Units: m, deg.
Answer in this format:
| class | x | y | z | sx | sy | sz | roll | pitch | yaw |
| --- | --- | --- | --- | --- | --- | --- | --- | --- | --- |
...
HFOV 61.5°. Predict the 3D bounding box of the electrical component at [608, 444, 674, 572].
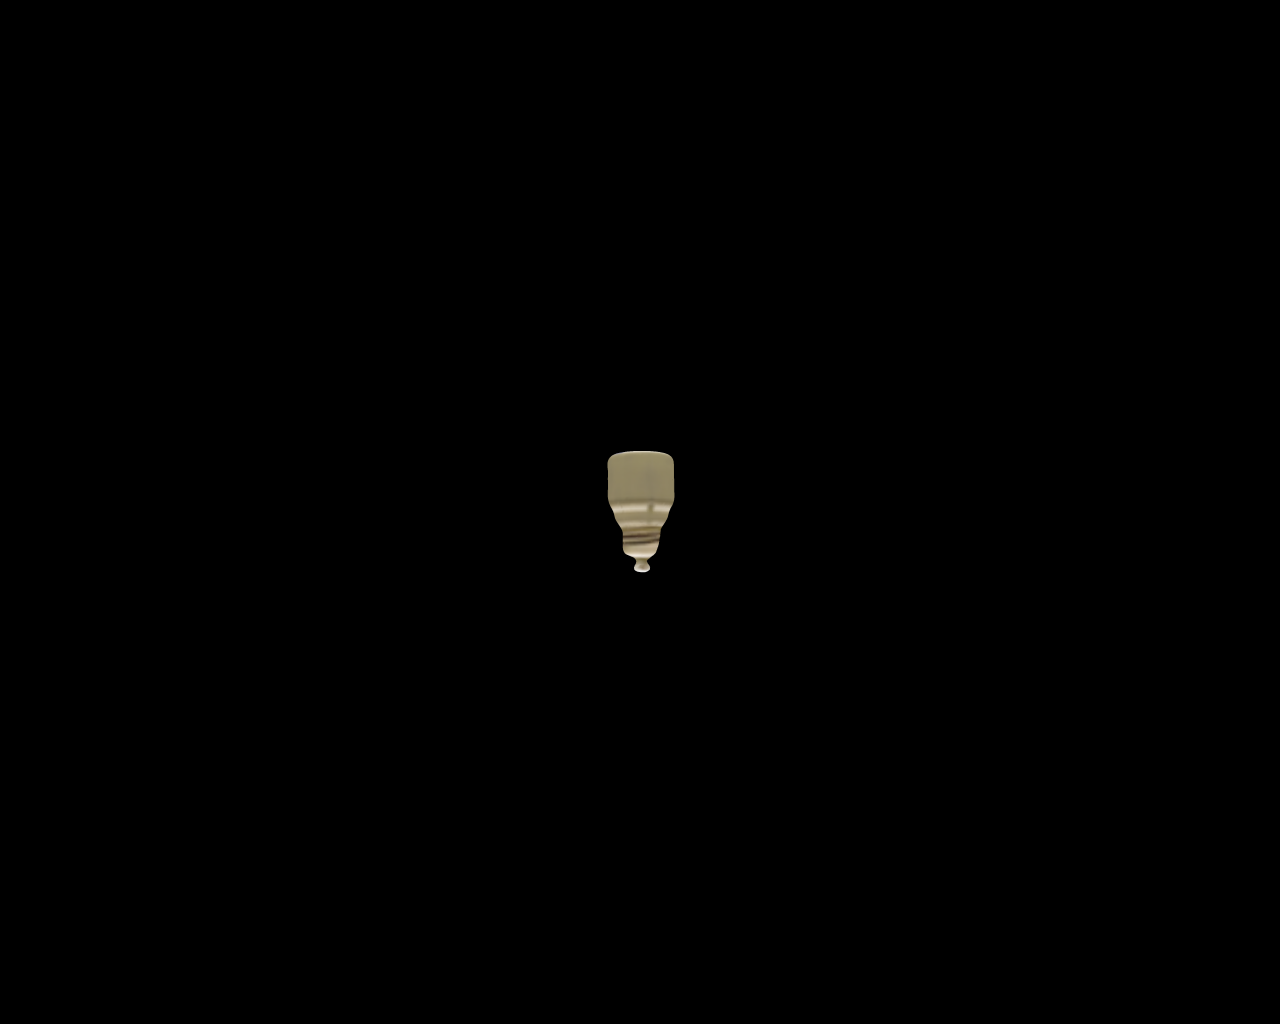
| class | x | y | z | sx | sy | sz | roll | pitch | yaw |
| --- | --- | --- | --- | --- | --- | --- | --- | --- | --- |
| electrical component | 0.001 | -0.003 | 0.650 | 0.040 | 0.078 | 0.040 | 0 | -4 | 0 |
